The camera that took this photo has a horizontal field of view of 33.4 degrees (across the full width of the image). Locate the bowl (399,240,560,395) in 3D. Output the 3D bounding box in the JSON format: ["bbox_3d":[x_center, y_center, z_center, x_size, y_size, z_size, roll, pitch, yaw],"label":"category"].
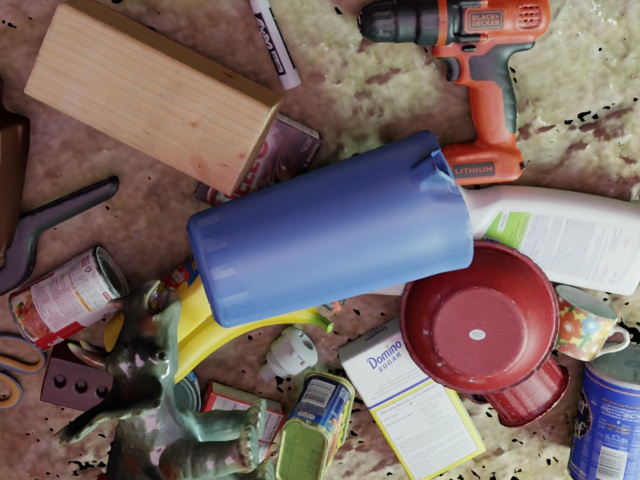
[{"bbox_3d":[0.156,0.084,1.053,0.162,0.055,0.162,2,101,9],"label":"bowl"}]

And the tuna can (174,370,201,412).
[{"bbox_3d":[-0.170,0.166,1.134,0.086,0.034,0.086,-2,110,-5],"label":"tuna can"}]

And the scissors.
[{"bbox_3d":[-0.388,0.124,1.107,0.201,0.016,0.096,9,109,-9],"label":"scissors"}]

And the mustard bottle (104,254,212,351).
[{"bbox_3d":[-0.128,0.051,1.063,0.192,0.096,0.058,-39,107,9],"label":"mustard bottle"}]

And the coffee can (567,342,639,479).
[{"bbox_3d":[0.329,0.196,1.158,0.102,0.103,0.140,1,110,-6],"label":"coffee can"}]

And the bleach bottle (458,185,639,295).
[{"bbox_3d":[0.210,-0.016,1.092,0.250,0.068,0.103,13,108,-8],"label":"bleach bottle"}]

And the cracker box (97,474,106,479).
[{"bbox_3d":[-0.194,0.380,1.190,0.164,0.072,0.214,14,107,-11],"label":"cracker box"}]

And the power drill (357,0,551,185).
[{"bbox_3d":[0.130,-0.148,1.037,0.184,0.057,0.188,-3,111,-1],"label":"power drill"}]

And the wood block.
[{"bbox_3d":[-0.148,-0.133,0.974,0.206,0.090,0.090,27,106,0],"label":"wood block"}]

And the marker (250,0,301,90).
[{"bbox_3d":[-0.048,-0.202,1.019,0.020,0.020,0.121,-22,110,2],"label":"marker"}]

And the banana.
[{"bbox_3d":[-0.089,0.093,1.098,0.197,0.070,0.037,-21,140,-2],"label":"banana"}]

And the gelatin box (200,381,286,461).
[{"bbox_3d":[-0.091,0.201,1.157,0.089,0.030,0.073,19,107,-15],"label":"gelatin box"}]

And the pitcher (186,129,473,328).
[{"bbox_3d":[0.008,0.000,0.979,0.242,0.145,0.149,-17,113,-7],"label":"pitcher"}]

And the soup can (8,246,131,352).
[{"bbox_3d":[-0.250,0.058,1.069,0.102,0.068,0.068,-29,110,4],"label":"soup can"}]

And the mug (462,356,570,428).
[{"bbox_3d":[0.196,0.143,1.142,0.117,0.093,0.081,-28,109,43],"label":"mug"}]

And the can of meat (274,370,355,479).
[{"bbox_3d":[-0.007,0.203,1.122,0.057,0.083,0.102,17,123,11],"label":"can of meat"}]

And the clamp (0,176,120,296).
[{"bbox_3d":[-0.319,-0.023,1.048,0.164,0.036,0.210,36,103,-10],"label":"clamp"}]

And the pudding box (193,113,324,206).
[{"bbox_3d":[-0.062,-0.074,1.054,0.090,0.039,0.113,25,106,-14],"label":"pudding box"}]

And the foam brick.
[{"bbox_3d":[-0.246,0.142,1.108,0.078,0.051,0.053,15,107,-11],"label":"foam brick"}]

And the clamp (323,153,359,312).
[{"bbox_3d":[-0.007,0.001,1.068,0.120,0.039,0.171,-11,121,-18],"label":"clamp"}]

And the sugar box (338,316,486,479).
[{"bbox_3d":[0.100,0.173,1.159,0.093,0.048,0.176,-27,106,4],"label":"sugar box"}]
